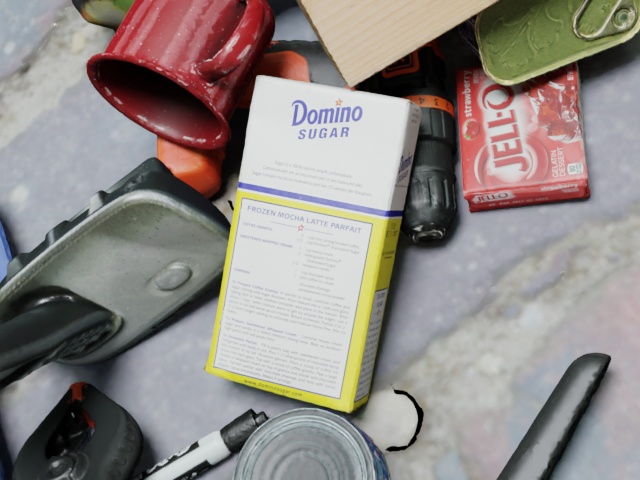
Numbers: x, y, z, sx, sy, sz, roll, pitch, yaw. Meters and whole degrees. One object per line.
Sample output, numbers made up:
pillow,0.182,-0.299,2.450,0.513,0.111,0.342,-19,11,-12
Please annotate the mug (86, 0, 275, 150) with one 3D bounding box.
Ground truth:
mug,-0.071,-0.113,0.621,0.117,0.093,0.081,-5,54,56

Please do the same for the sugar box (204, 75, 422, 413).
sugar box,-0.004,0.001,0.611,0.093,0.048,0.176,13,93,16

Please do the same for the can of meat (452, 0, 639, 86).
can of meat,0.129,-0.145,0.641,0.102,0.057,0.084,-22,32,-1

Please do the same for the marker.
marker,-0.083,0.135,0.631,0.121,0.020,0.020,-30,62,4

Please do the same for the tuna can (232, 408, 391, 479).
tuna can,-0.005,0.138,0.597,0.086,0.033,0.086,-7,66,15

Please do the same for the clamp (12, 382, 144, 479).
clamp,-0.128,0.139,0.590,0.120,0.039,0.171,-11,35,11

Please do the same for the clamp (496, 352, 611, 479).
clamp,0.092,0.159,0.554,0.210,0.036,0.164,-19,64,11

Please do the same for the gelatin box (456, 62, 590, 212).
gelatin box,0.122,-0.065,0.643,0.073,0.030,0.089,-6,66,16

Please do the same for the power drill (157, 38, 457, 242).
power drill,-0.008,-0.074,0.677,0.188,0.057,0.184,-10,66,12

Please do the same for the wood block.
wood block,0.077,-0.184,0.586,0.206,0.090,0.090,-30,27,5

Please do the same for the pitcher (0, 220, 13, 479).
pitcher,-0.273,0.068,0.668,0.149,0.144,0.243,-41,63,25
